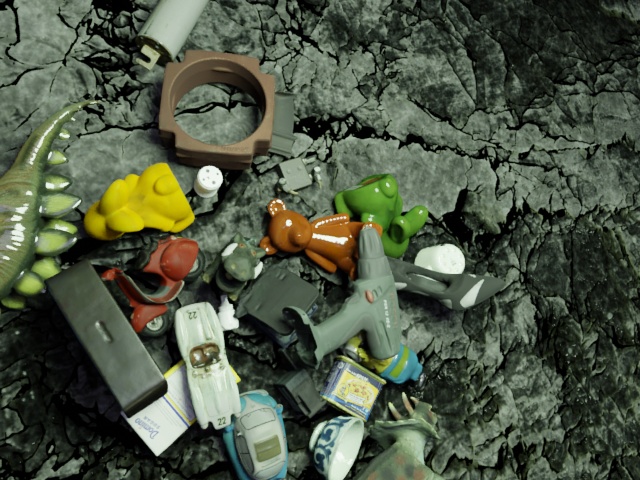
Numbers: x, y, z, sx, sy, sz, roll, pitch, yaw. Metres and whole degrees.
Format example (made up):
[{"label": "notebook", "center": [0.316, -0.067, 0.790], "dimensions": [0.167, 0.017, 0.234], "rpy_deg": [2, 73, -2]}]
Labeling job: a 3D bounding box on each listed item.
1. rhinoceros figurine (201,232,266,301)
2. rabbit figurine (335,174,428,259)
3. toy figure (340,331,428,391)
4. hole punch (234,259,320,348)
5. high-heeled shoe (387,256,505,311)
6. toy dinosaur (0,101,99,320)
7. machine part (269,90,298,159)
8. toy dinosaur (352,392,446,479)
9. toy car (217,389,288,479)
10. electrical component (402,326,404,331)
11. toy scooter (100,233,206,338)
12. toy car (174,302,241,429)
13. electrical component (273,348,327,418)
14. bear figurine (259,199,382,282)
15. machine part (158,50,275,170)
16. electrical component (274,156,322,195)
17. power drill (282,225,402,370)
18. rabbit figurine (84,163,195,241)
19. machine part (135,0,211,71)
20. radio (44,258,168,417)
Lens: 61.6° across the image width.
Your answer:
[{"label": "rhinoceros figurine", "center": [-0.137, 0.040, 0.904], "dimensions": [0.073, 0.190, 0.112], "rpy_deg": [40, 93, -9]}, {"label": "rabbit figurine", "center": [0.137, -0.042, 1.065], "dimensions": [0.121, 0.159, 0.170], "rpy_deg": [-32, 106, -35]}, {"label": "toy figure", "center": [0.120, 0.215, 1.021], "dimensions": [0.180, 0.082, 0.089], "rpy_deg": [29, 57, -8]}, {"label": "hole punch", "center": [-0.071, 0.120, 0.973], "dimensions": [0.116, 0.092, 0.142], "rpy_deg": [32, 68, 18]}, {"label": "high-heeled shoe", "center": [0.211, 0.062, 1.025], "dimensions": [0.145, 0.249, 0.086], "rpy_deg": [59, 33, -22]}, {"label": "toy dinosaur", "center": [-0.481, -0.026, 0.829], "dimensions": [0.198, 0.105, 0.471], "rpy_deg": [18, 80, -25]}, {"label": "machine part", "center": [-0.083, -0.234, 1.071], "dimensions": [0.084, 0.039, 0.139], "rpy_deg": [13, 74, -14]}, {"label": "toy dinosaur", "center": [0.109, 0.456, 0.942], "dimensions": [0.192, 0.131, 0.405], "rpy_deg": [40, 70, 5]}, {"label": "toy car", "center": [-0.104, 0.333, 0.889], "dimensions": [0.109, 0.103, 0.161], "rpy_deg": [-12, 80, -23]}, {"label": "electrical component", "center": [0.127, 0.150, 1.069], "dimensions": [0.094, 0.021, 0.063], "rpy_deg": [21, 70, -15]}, {"label": "toy scooter", "center": [-0.277, 0.057, 0.881], "dimensions": [0.135, 0.075, 0.184], "rpy_deg": [42, 61, -31]}, {"label": "toy car", "center": [-0.182, 0.200, 0.862], "dimensions": [0.073, 0.056, 0.201], "rpy_deg": [-13, 76, -21]}, {"label": "electrical component", "center": [-0.046, 0.251, 0.946], "dimensions": [0.048, 0.075, 0.119], "rpy_deg": [-38, 97, -26]}, {"label": "bear figurine", "center": [-0.004, -0.003, 0.998], "dimensions": [0.196, 0.132, 0.120], "rpy_deg": [15, 94, -24]}, {"label": "machine part", "center": [-0.186, -0.235, 0.985], "dimensions": [0.201, 0.087, 0.201], "rpy_deg": [4, 75, -11]}, {"label": "electrical component", "center": [-0.043, -0.124, 1.055], "dimensions": [0.102, 0.045, 0.078], "rpy_deg": [-14, 84, -24]}, {"label": "power drill", "center": [0.042, 0.110, 0.915], "dimensions": [0.207, 0.086, 0.231], "rpy_deg": [-22, 98, -33]}, {"label": "rabbit figurine", "center": [-0.307, -0.046, 0.888], "dimensions": [0.173, 0.162, 0.121], "rpy_deg": [-23, 99, -8]}, {"label": "machine part", "center": [-0.276, -0.418, 1.016], "dimensions": [0.079, 0.079, 0.243], "rpy_deg": [26, 68, -14]}, {"label": "radio", "center": [-0.317, 0.152, 0.808], "dimensions": [0.073, 0.131, 0.230], "rpy_deg": [-31, 76, -24]}]
